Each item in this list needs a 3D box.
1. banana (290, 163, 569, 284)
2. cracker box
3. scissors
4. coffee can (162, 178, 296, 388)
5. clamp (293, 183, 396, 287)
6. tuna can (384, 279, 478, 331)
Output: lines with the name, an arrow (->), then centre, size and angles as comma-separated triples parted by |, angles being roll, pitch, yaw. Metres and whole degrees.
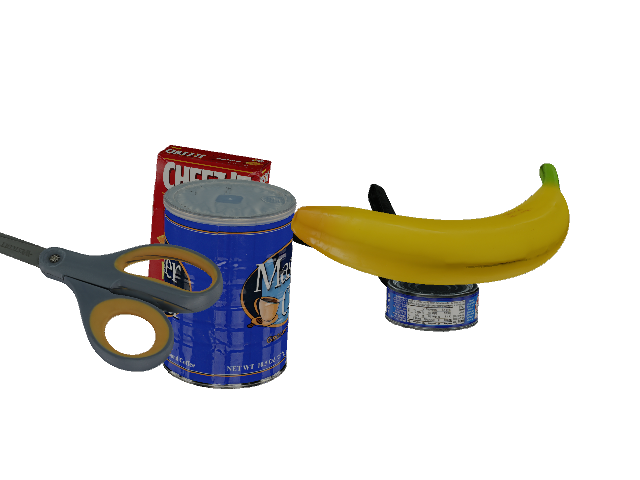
banana -> 0.079, -0.003, 0.618 | 0.197, 0.037, 0.070 | -10, 42, -32
cracker box -> -0.171, -0.024, 1.625 | 0.164, 0.214, 0.072 | 10, 18, 7
scissors -> -0.160, 0.030, 0.652 | 0.202, 0.096, 0.016 | 5, -38, 9
coffee can -> -0.074, 0.032, 0.846 | 0.103, 0.140, 0.103 | 3, 19, -1
clamp -> 0.075, 0.015, 1.245 | 0.164, 0.036, 0.210 | -21, 51, -38
tuna can -> 0.102, 0.055, 0.978 | 0.086, 0.034, 0.086 | 1, 12, 0
